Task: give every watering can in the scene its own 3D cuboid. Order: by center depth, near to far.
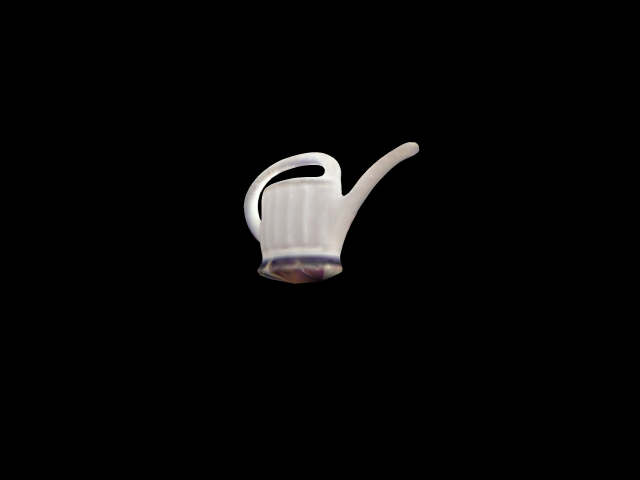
[{"bbox_3d":[0.003,-0.043,0.850,0.346,0.226,0.103,-7,-13,35],"label":"watering can"}]
